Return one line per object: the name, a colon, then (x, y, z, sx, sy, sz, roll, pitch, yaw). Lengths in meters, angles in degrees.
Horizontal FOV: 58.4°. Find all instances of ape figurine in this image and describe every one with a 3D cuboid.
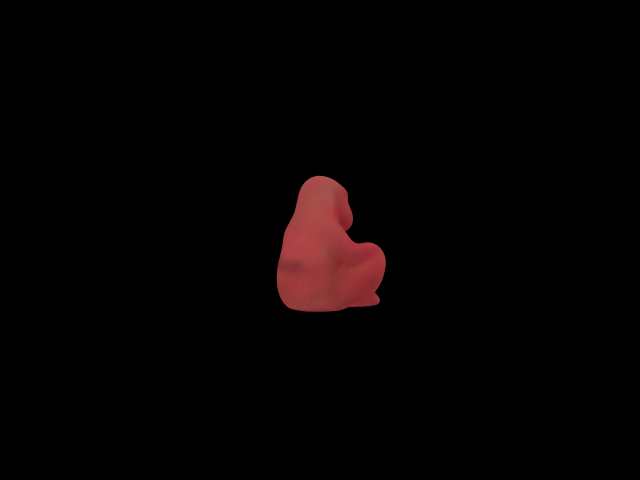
ape figurine: (0.004, 0.001, 0.400, 0.076, 0.092, 0.077, -3, 5, -37)
